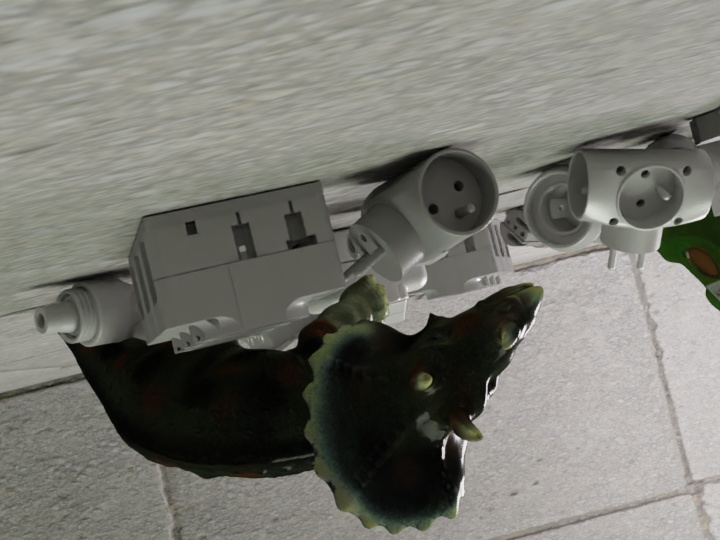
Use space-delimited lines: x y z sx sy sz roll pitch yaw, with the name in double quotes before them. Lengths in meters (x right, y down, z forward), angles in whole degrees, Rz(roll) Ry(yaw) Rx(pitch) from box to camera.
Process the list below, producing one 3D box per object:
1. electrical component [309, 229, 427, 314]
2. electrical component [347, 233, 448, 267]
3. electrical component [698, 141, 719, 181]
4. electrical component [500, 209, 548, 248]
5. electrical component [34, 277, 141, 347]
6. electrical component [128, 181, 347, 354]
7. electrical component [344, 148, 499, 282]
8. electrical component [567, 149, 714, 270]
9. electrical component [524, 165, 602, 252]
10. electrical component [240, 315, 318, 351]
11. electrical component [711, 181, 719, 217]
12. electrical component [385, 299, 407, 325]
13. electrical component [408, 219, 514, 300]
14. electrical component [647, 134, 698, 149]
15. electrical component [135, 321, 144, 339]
"electrical component" 0.000 0.000 0.810 0.095 0.059 0.054 -12 176 -34
"electrical component" 0.023 -0.021 0.692 0.062 0.043 0.043 -11 176 -23
"electrical component" 0.246 -0.078 0.750 0.035 0.035 0.061 -11 178 -44
"electrical component" 0.157 -0.040 0.993 0.046 0.040 0.040 -5 171 -41
"electrical component" -0.175 0.028 0.686 0.062 0.043 0.043 -9 174 -44
"electrical component" -0.071 0.005 0.579 0.089 0.061 0.150 -13 177 -16
"electrical component" 0.022 -0.021 0.543 0.079 0.043 0.077 -42 -172 -21
"electrical component" 0.168 -0.035 0.659 0.077 0.079 0.044 -1 -154 -6
"electrical component" 0.146 -0.042 0.720 0.078 0.058 0.057 -4 -176 38
"electrical component" -0.071 0.039 1.039 0.100 0.048 0.100 -37 -174 -20
"electrical component" 0.283 -0.073 0.795 0.048 0.055 0.066 -13 176 -21
"electrical component" 0.012 0.007 1.008 0.047 0.065 0.076 -14 148 -11
"electrical component" 0.093 -0.009 1.033 0.089 0.061 0.150 -15 177 13
"electrical component" 0.201 -0.070 0.708 0.035 0.035 0.061 -14 179 2
"electrical component" -0.205 0.058 1.060 0.081 0.043 0.043 -13 177 -16
